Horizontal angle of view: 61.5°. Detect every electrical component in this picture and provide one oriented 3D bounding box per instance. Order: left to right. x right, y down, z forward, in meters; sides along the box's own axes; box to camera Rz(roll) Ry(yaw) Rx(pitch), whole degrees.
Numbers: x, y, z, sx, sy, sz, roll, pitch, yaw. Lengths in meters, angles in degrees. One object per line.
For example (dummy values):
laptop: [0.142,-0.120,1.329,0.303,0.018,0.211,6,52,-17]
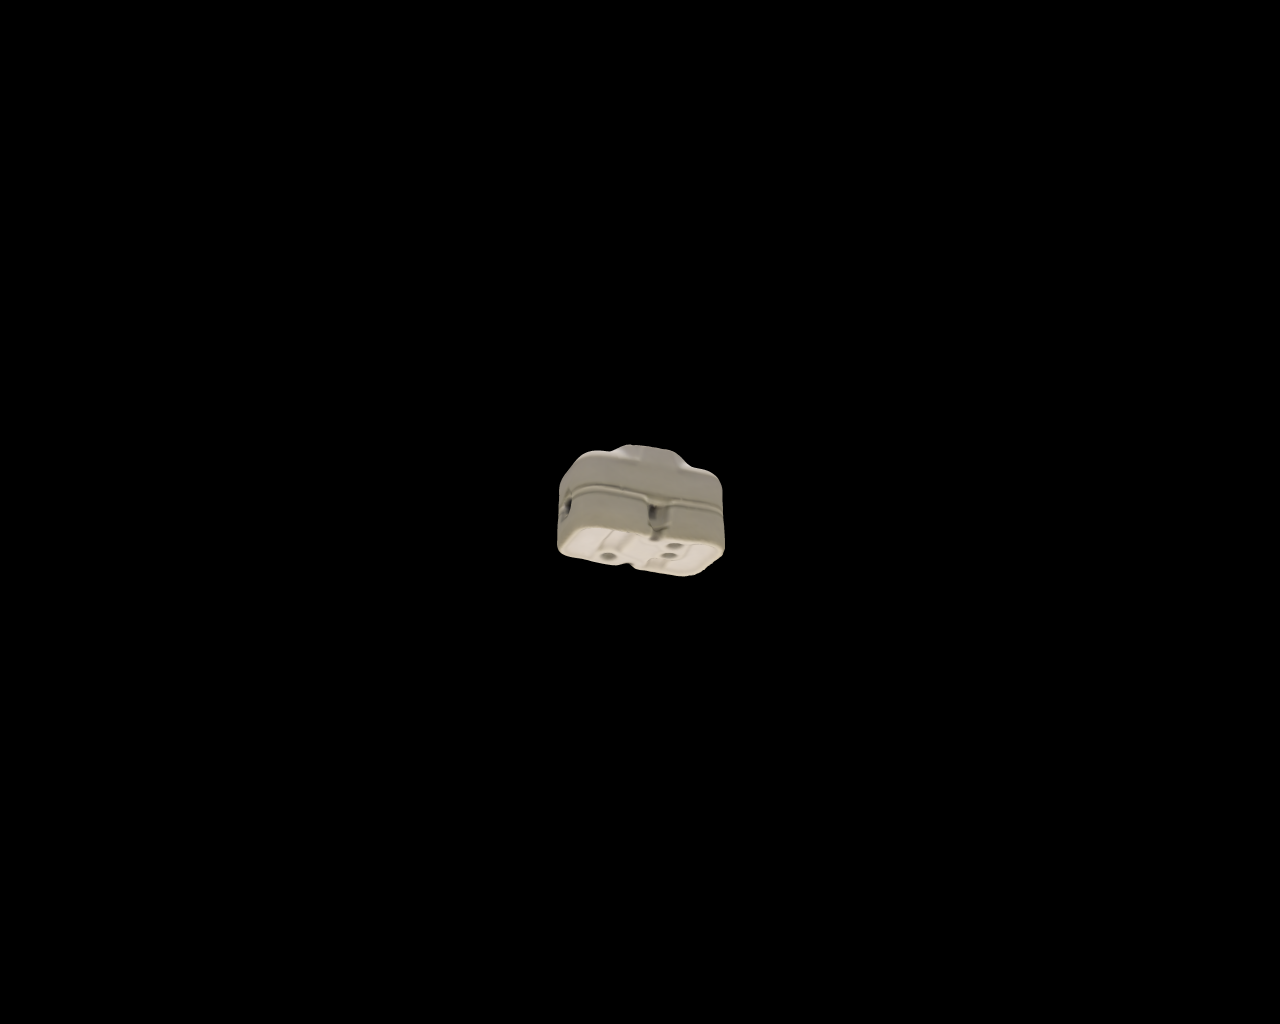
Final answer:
electrical component: [0.001,-0.003,0.650,0.095,0.059,0.053,10,-28,-20]
